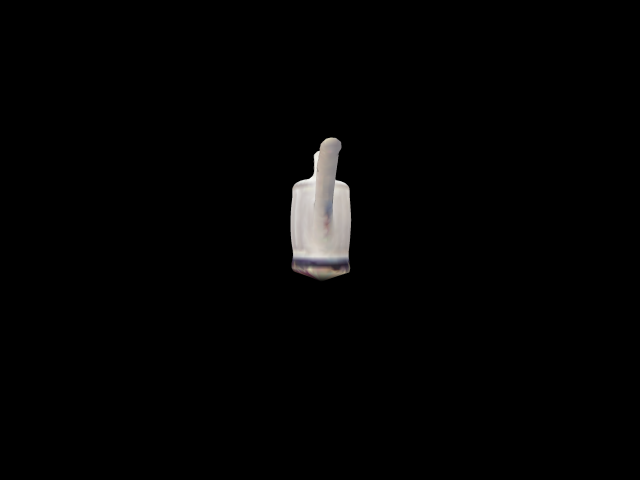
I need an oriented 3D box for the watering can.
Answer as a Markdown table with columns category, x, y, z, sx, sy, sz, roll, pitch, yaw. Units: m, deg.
| category | x | y | z | sx | sy | sz | roll | pitch | yaw |
| --- | --- | --- | --- | --- | --- | --- | --- | --- | --- |
| watering can | 0.003 | -0.043 | 0.850 | 0.104 | 0.225 | 0.347 | 0 | -2 | -2 |
